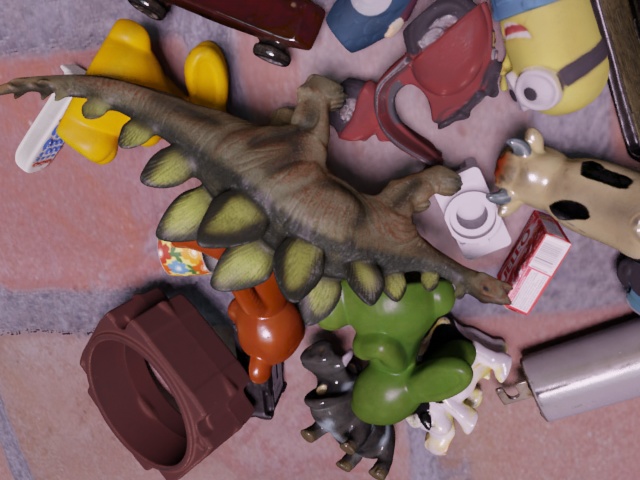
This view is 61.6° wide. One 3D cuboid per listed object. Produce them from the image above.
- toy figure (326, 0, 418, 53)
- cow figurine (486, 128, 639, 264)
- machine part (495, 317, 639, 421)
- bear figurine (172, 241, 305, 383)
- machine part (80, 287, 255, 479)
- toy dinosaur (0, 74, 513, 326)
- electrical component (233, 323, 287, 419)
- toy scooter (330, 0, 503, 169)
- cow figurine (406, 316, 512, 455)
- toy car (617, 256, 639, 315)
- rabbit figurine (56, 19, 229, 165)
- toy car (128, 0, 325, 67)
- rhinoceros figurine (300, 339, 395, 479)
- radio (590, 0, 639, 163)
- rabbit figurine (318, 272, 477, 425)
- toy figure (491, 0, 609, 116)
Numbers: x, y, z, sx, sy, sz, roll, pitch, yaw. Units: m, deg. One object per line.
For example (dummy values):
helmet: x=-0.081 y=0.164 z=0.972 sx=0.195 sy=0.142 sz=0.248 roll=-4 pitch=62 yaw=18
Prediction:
toy figure: x=0.077 y=-0.237 z=0.495 sx=0.154 sy=0.058 sz=0.064 roll=-35 pitch=113 yaw=20
cow figurine: x=0.240 y=-0.038 z=0.484 sx=0.127 sy=0.195 sz=0.085 roll=4 pitch=112 yaw=-39
machine part: x=0.312 y=0.135 z=0.578 sx=0.243 sy=0.079 sz=0.079 roll=-26 pitch=103 yaw=19
bear figurine: x=-0.076 y=0.049 z=0.596 sx=0.132 sy=0.120 sz=0.195 roll=22 pitch=131 yaw=22
machine part: x=-0.192 y=0.177 z=0.653 sx=0.201 sy=0.087 sz=0.201 roll=49 pitch=128 yaw=8
toy dinosaur: x=-0.039 y=-0.049 z=0.478 sx=0.471 sy=0.198 sz=0.105 roll=30 pitch=152 yaw=0
electrical component: x=-0.076 y=0.152 z=0.668 sx=0.048 sy=0.075 sz=0.119 roll=2 pitch=108 yaw=12
toy scooter: x=0.103 y=-0.133 z=0.517 sx=0.184 sy=0.075 sz=0.135 roll=-36 pitch=98 yaw=30
cow figurine: x=0.145 y=0.174 z=0.632 sx=0.098 sy=0.068 sz=0.167 roll=27 pitch=110 yaw=7
toy car: x=0.369 y=0.007 z=0.513 sx=0.103 sy=0.109 sz=0.161 roll=6 pitch=99 yaw=-17
rabbit figurine: x=-0.157 y=-0.137 z=0.566 sx=0.173 sy=0.122 sz=0.162 roll=35 pitch=103 yaw=-21
toy car: x=-0.093 y=-0.240 z=0.531 sx=0.202 sy=0.053 sz=0.089 roll=22 pitch=95 yaw=2
rhinoceros figurine: x=0.036 y=0.202 z=0.646 sx=0.073 sy=0.112 sz=0.190 roll=-5 pitch=128 yaw=43
radio: x=0.283 y=-0.169 z=0.438 sx=0.073 sy=0.131 sz=0.229 roll=-22 pitch=105 yaw=16
rabbit figurine: x=0.084 y=0.116 z=0.573 sx=0.159 sy=0.121 sz=0.170 roll=5 pitch=102 yaw=19
toy figure: x=0.200 y=-0.198 z=0.472 sx=0.089 sy=0.082 sz=0.180 roll=-12 pitch=105 yaw=13
